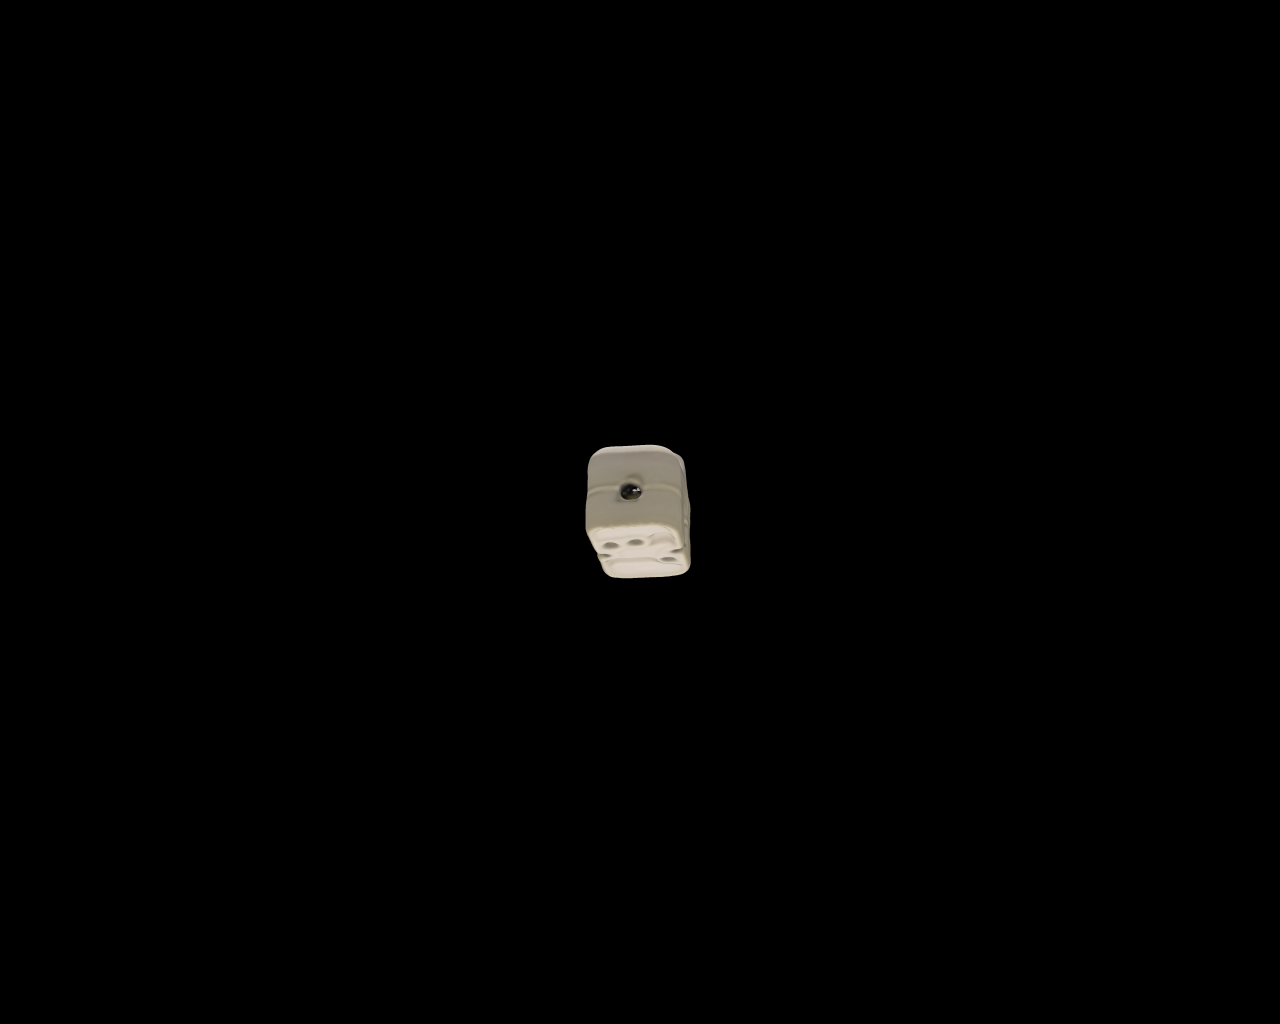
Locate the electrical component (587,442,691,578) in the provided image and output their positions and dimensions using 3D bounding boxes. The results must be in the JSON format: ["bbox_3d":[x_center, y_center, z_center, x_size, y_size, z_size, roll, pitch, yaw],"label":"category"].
[{"bbox_3d":[0.001,-0.003,0.650,0.054,0.059,0.095,-3,-22,7],"label":"electrical component"}]
